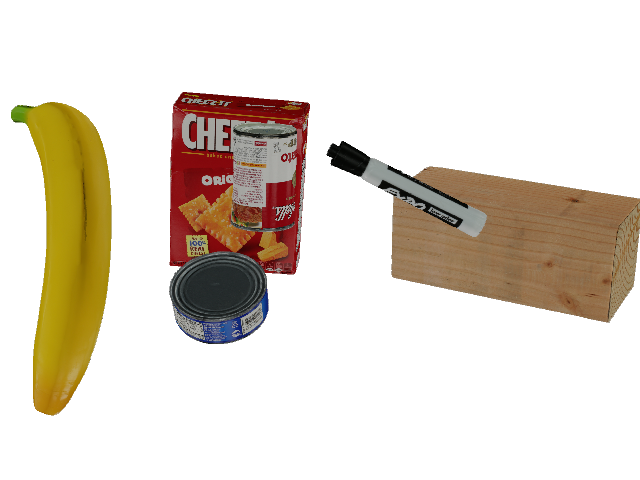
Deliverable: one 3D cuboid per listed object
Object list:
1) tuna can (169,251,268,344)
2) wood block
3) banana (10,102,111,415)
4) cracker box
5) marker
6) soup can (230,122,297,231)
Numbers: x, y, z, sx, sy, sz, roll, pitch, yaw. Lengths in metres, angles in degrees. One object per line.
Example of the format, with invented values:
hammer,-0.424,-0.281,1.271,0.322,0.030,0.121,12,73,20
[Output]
tuna can,-0.088,0.051,0.940,0.086,0.034,0.086,-2,42,2
wood block,0.177,-0.002,0.978,0.206,0.090,0.090,11,24,27
banana,-0.145,-0.004,0.609,0.037,0.198,0.070,8,-28,-35
cracker box,-0.103,-0.069,1.337,0.164,0.214,0.072,5,22,2
marker,0.060,-0.037,0.747,0.121,0.020,0.020,27,-4,-7
soup can,-0.059,-0.067,1.109,0.068,0.102,0.068,2,17,-1
